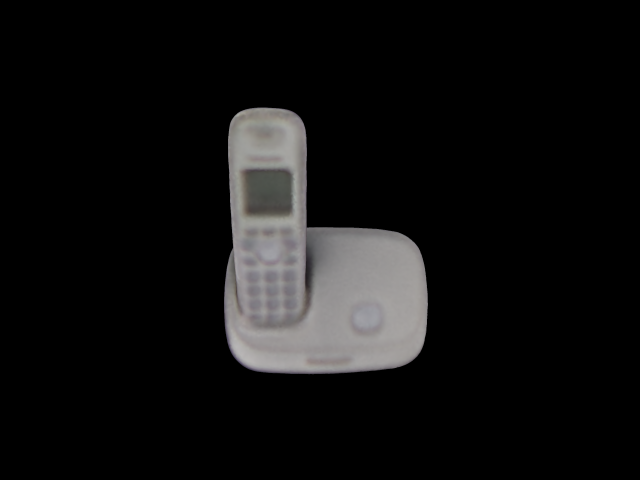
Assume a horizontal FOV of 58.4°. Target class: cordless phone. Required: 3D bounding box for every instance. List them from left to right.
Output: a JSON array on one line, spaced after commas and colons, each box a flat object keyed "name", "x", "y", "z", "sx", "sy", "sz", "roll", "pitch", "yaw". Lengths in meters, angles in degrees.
[{"name": "cordless phone", "x": 0.004, "y": 0.001, "z": 0.400, "sx": 0.147, "sy": 0.185, "sz": 0.094, "roll": -2, "pitch": 31, "yaw": -3}]
